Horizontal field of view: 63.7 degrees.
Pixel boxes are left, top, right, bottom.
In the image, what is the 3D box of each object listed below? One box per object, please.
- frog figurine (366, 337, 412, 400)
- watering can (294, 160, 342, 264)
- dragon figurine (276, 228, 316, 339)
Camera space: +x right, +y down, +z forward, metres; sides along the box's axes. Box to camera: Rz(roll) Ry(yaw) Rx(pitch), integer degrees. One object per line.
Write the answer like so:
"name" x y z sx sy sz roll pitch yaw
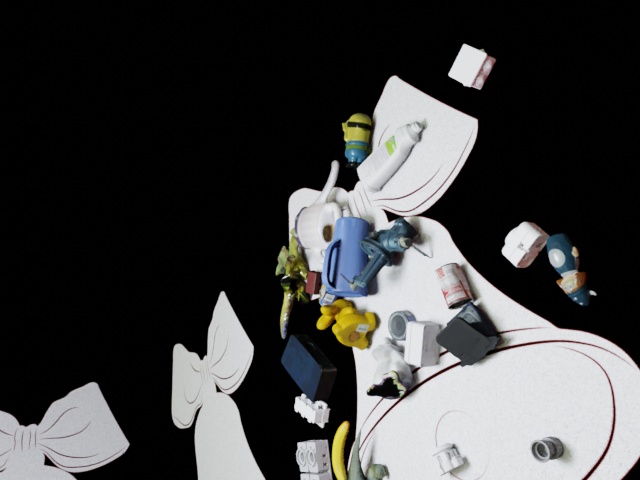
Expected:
"frog figurine" 0.199 0.363 1.457 0.163 0.122 0.134 -72 2 -58
"watering can" 0.005 -0.089 1.767 0.223 0.104 0.349 -6 80 54
"dragon figurine" -0.115 0.134 1.929 0.246 0.122 0.406 -133 59 -66
